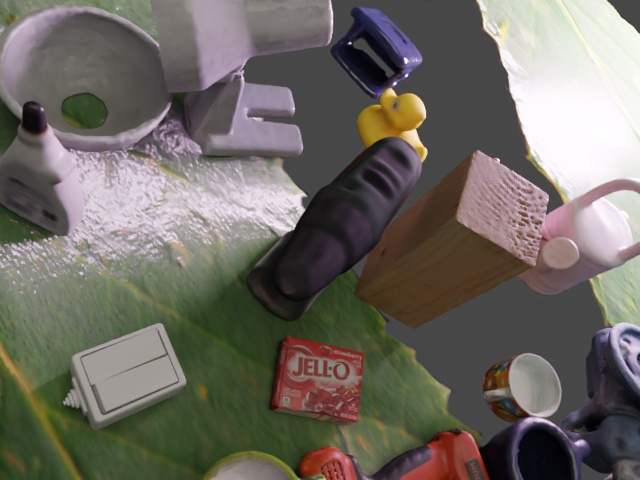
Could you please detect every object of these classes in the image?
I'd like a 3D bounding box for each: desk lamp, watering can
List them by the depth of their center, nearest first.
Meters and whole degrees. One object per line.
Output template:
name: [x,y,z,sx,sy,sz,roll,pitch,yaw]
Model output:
desk lamp: [-0.087,-0.185,0.592,0.204,0.213,0.118,-3,68,-25]
watering can: [0.335,-0.002,0.713,0.101,0.193,0.173,43,57,-1]

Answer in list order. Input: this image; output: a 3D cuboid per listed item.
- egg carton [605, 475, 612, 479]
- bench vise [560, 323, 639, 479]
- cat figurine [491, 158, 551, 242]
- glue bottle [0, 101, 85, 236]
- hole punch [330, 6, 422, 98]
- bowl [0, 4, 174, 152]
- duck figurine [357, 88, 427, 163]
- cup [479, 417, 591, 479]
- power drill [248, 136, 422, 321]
egg carton: [0.370,0.313,0.657,0.107,0.069,0.150,48,57,2]
bench vise: [0.385,0.176,0.637,0.122,0.219,0.207,19,60,-15]
cat figurine: [0.233,-0.042,0.730,0.067,0.117,0.128,-10,72,-28]
glue bottle: [-0.240,-0.063,0.490,0.078,0.173,0.037,31,58,-9]
hole punch: [0.085,-0.270,0.783,0.108,0.091,0.101,48,57,2]
bowl: [-0.239,-0.153,0.590,0.168,0.074,0.167,10,63,-20]
duck figurine: [0.105,-0.148,0.739,0.104,0.086,0.078,49,57,3]
cup: [0.217,0.237,0.607,0.118,0.094,0.091,-7,70,-27]
power drill: [0.005,0.002,0.551,0.075,0.208,0.230,41,57,-2]
